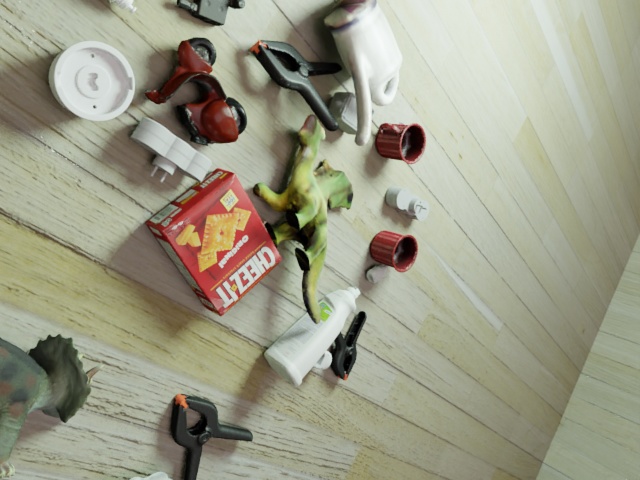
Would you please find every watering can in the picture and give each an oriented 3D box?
[{"bbox_3d":[0.088,-0.352,1.002,0.220,0.103,0.356,57,37,-30],"label":"watering can"}]

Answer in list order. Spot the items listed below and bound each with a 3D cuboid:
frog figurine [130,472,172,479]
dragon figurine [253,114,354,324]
[{"bbox_3d":[-0.326,0.486,0.926,0.159,0.123,0.137,25,93,-7],"label":"frog figurine"},{"bbox_3d":[0.003,-0.053,1.063,0.247,0.122,0.402,-38,125,-38],"label":"dragon figurine"}]
